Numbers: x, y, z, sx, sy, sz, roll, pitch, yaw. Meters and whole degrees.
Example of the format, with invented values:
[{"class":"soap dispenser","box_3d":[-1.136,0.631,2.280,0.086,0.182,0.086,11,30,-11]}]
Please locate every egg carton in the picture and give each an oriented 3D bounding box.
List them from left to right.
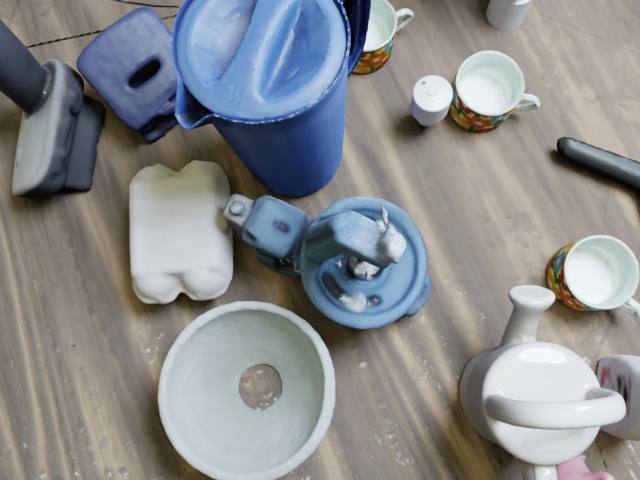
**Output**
[{"class":"egg carton","box_3d":[-0.144,-0.009,0.601,0.107,0.069,0.150,-7,78,2]}]

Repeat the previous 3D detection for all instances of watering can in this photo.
[{"class":"watering can","box_3d":[0.182,0.129,0.489,0.101,0.194,0.173,-24,78,-1]}]

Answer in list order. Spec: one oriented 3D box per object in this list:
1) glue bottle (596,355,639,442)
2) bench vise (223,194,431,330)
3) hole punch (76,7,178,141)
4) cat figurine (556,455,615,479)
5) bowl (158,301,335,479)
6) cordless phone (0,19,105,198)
[{"class":"glue bottle","box_3d":[0.286,0.138,0.491,0.037,0.173,0.078,3,79,5]},{"class":"bench vise","box_3d":[0.003,0.014,0.510,0.207,0.220,0.121,5,79,5]},{"class":"hole punch","box_3d":[-0.188,-0.181,0.628,0.109,0.091,0.101,-42,79,-5]},{"class":"cat figurine","box_3d":[0.207,0.246,0.502,0.128,0.118,0.067,-41,79,-5]},{"class":"bowl","box_3d":[-0.066,0.146,0.562,0.167,0.075,0.167,-1,78,4]},{"class":"cordless phone","box_3d":[-0.303,-0.128,0.576,0.094,0.185,0.147,-1,78,4]}]
